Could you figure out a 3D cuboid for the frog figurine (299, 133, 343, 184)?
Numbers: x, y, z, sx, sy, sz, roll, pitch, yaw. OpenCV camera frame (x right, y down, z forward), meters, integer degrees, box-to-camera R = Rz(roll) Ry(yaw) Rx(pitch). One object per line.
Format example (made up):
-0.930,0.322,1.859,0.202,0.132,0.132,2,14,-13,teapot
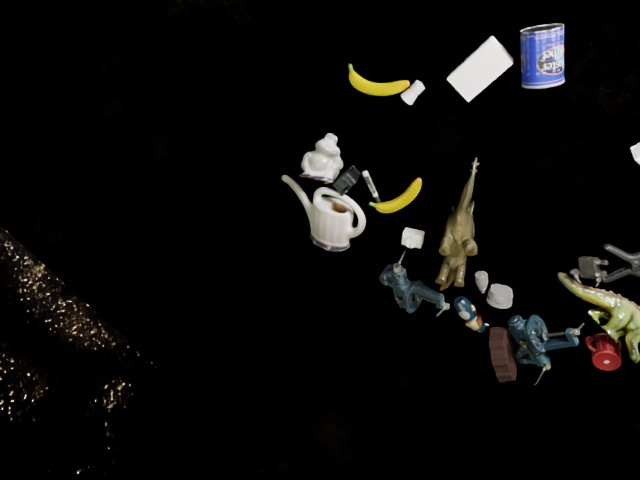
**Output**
0.010,-0.270,1.698,0.138,0.122,0.160,11,86,29,frog figurine

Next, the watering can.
0.005,-0.090,1.789,0.350,0.105,0.219,25,128,27,watering can

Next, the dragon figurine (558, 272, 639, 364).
0.937,0.199,1.526,0.240,0.123,0.412,-41,81,18,dragon figurine
